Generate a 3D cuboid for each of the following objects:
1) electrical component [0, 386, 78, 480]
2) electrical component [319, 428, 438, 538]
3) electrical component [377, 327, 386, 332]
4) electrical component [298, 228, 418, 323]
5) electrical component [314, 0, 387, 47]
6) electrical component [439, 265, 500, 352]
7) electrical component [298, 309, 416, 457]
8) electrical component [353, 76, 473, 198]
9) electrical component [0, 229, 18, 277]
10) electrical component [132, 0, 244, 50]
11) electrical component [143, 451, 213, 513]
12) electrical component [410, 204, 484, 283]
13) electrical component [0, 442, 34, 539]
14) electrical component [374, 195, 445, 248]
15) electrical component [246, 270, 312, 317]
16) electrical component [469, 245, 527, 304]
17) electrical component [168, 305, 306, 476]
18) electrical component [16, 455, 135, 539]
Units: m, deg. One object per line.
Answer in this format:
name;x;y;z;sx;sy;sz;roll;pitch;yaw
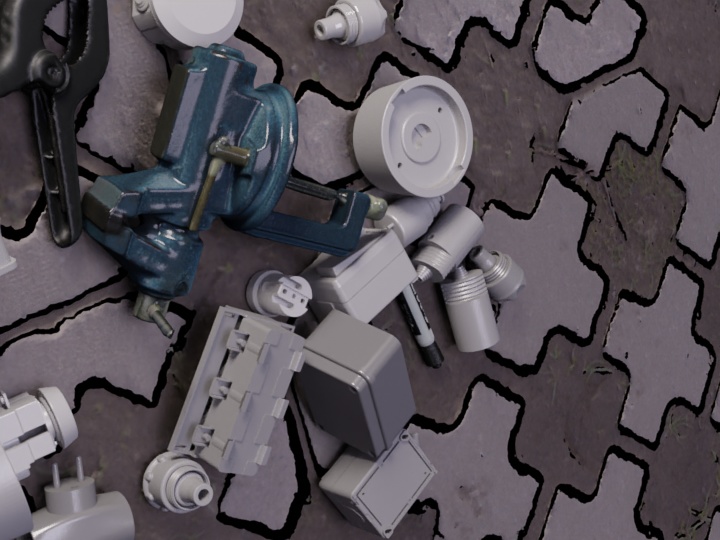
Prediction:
electrical component;-0.240;0.115;0.784;0.055;0.048;0.066;-24;107;-27
electrical component;0.018;0.183;0.976;0.096;0.061;0.061;-49;119;-25
electrical component;0.013;0.081;0.981;0.040;0.040;0.046;-41;121;-28
electrical component;0.000;0.000;0.951;0.096;0.062;0.061;-42;116;-28
electrical component;-0.011;-0.216;0.942;0.062;0.043;0.043;-24;107;-32
electrical component;0.105;0.034;1.046;0.043;0.043;0.081;-27;108;-34
electrical component;-0.004;0.099;0.923;0.057;0.078;0.113;-48;145;-29
electrical component;0.043;-0.119;0.978;0.108;0.060;0.108;-3;94;-37
electrical component;-0.289;-0.014;0.705;0.100;0.100;0.048;-31;124;-32
electrical component;-0.136;-0.212;0.840;0.080;0.051;0.080;-3;94;-38
electrical component;-0.139;0.172;0.853;0.048;0.062;0.048;-3;95;-38
electrical component;0.078;-0.020;1.022;0.081;0.043;0.043;-50;120;-24
electrical component;-0.273;0.142;0.724;0.060;0.108;0.108;-26;108;-27
electrical component;0.048;-0.050;0.999;0.078;0.040;0.040;-35;113;-31
electrical component;-0.068;0.021;0.909;0.040;0.046;0.040;-3;95;-38
electrical component;0.133;0.001;1.065;0.062;0.043;0.043;44;67;-29
electrical component;-0.095;0.098;0.865;0.079;0.063;0.121;19;92;-45
electrical component;-0.216;0.180;0.806;0.077;0.044;0.079;-11;99;-37
